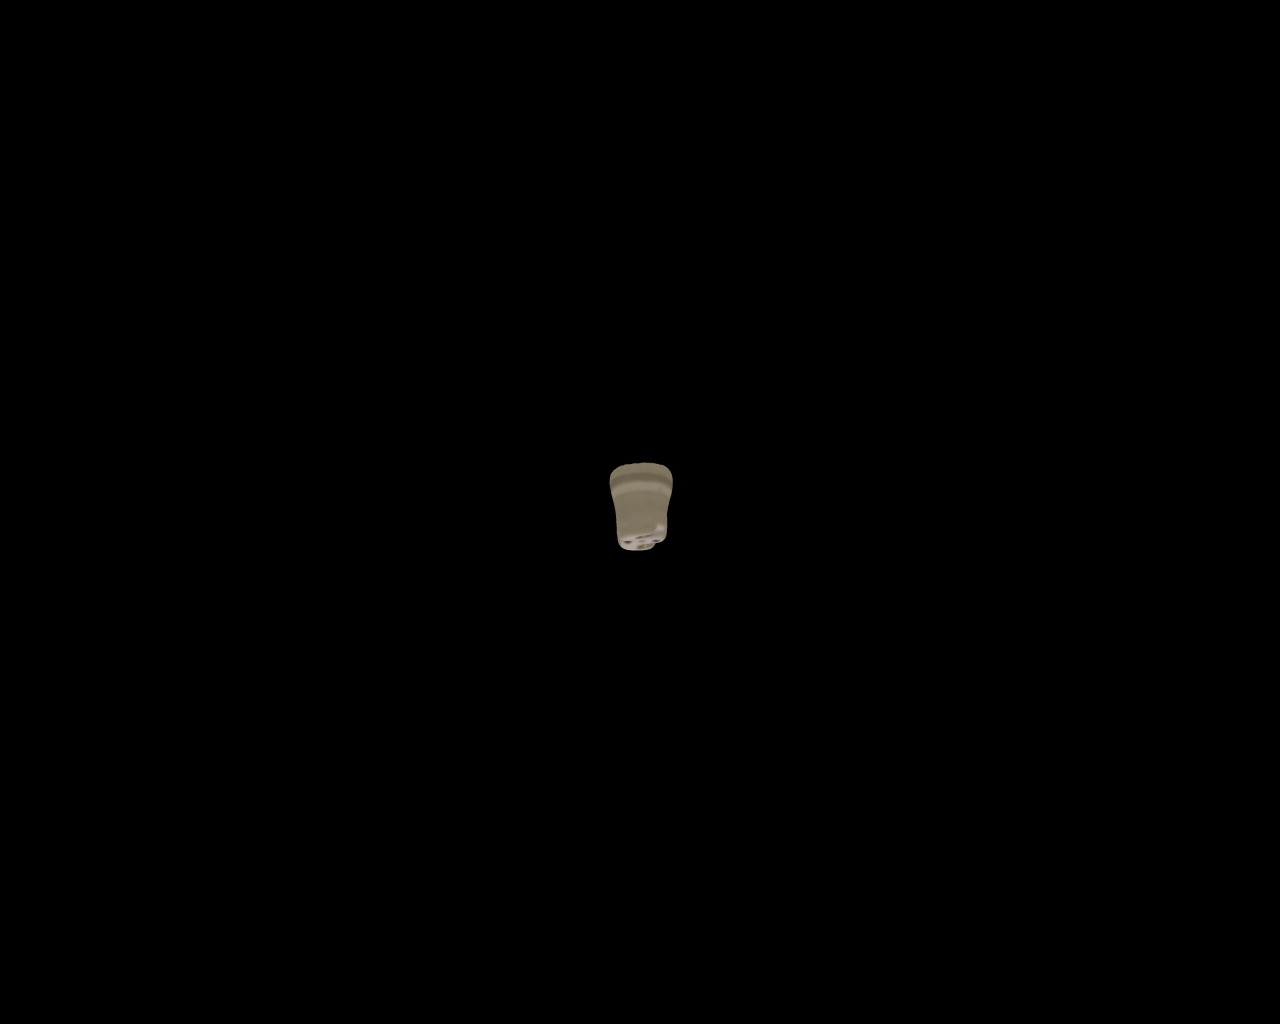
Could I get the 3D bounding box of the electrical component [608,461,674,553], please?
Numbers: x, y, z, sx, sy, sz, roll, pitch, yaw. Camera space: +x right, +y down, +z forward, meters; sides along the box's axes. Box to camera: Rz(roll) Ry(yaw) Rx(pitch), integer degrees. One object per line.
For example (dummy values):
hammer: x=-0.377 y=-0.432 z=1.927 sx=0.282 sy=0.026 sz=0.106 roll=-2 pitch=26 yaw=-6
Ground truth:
electrical component: x=0.001 y=-0.003 z=0.650 sx=0.040 sy=0.046 sz=0.040 roll=0 pitch=-21 yaw=0
